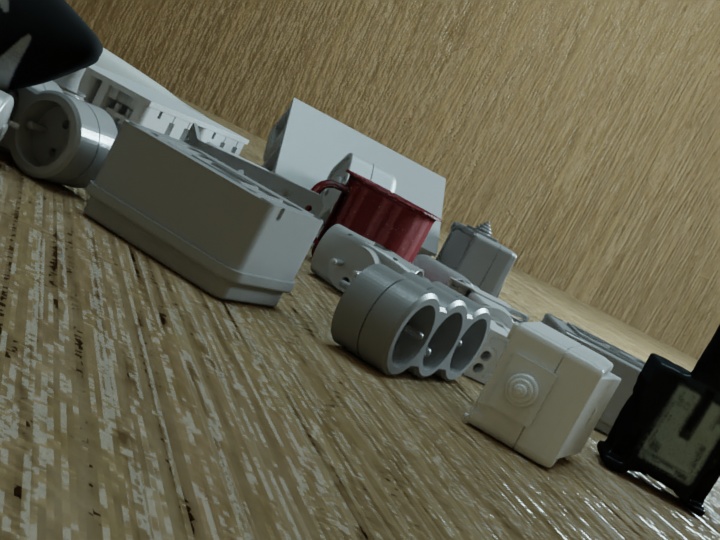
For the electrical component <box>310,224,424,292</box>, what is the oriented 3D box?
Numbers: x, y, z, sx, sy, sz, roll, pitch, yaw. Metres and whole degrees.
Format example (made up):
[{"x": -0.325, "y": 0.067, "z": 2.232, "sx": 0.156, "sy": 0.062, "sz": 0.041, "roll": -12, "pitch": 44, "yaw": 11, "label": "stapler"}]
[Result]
[{"x": 0.000, "y": 0.000, "z": 0.811, "sx": 0.077, "sy": 0.043, "sz": 0.079, "roll": 29, "pitch": 6, "yaw": 17, "label": "electrical component"}]

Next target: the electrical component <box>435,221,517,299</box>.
[{"x": 0.114, "y": -0.002, "z": 1.077, "sx": 0.061, "sy": 0.096, "sz": 0.062, "roll": 26, "pitch": 6, "yaw": -20, "label": "electrical component"}]

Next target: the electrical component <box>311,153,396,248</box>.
[{"x": -0.002, "y": -0.054, "z": 1.010, "sx": 0.059, "sy": 0.095, "sz": 0.054, "roll": 26, "pitch": -34, "yaw": -20, "label": "electrical component"}]

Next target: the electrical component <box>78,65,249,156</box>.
[{"x": -0.189, "y": -0.123, "z": 0.934, "sx": 0.105, "sy": 0.060, "sz": 0.186, "roll": 29, "pitch": 6, "yaw": 17, "label": "electrical component"}]

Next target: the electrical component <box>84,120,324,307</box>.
[{"x": -0.089, "y": -0.031, "z": 0.607, "sx": 0.113, "sy": 0.057, "sz": 0.078, "roll": 30, "pitch": 6, "yaw": 23, "label": "electrical component"}]

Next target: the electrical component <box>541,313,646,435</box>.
[{"x": 0.186, "y": 0.086, "z": 0.844, "sx": 0.109, "sy": 0.056, "sz": 0.108, "roll": 28, "pitch": 6, "yaw": 0, "label": "electrical component"}]

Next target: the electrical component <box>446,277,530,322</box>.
[{"x": 0.104, "y": 0.045, "z": 0.913, "sx": 0.081, "sy": 0.042, "sz": 0.064, "roll": 25, "pitch": 10, "yaw": -15, "label": "electrical component"}]

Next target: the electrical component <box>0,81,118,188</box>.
[{"x": -0.204, "y": -0.095, "z": 0.670, "sx": 0.138, "sy": 0.052, "sz": 0.074, "roll": 31, "pitch": 6, "yaw": 22, "label": "electrical component"}]

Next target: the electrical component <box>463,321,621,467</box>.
[{"x": 0.103, "y": 0.069, "z": 0.596, "sx": 0.061, "sy": 0.061, "sz": 0.096, "roll": 29, "pitch": 6, "yaw": 16, "label": "electrical component"}]

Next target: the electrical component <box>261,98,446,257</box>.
[{"x": -0.010, "y": -0.080, "z": 1.101, "sx": 0.186, "sy": 0.060, "sz": 0.105, "roll": 26, "pitch": 49, "yaw": -19, "label": "electrical component"}]

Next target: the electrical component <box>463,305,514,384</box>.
[{"x": 0.092, "y": 0.054, "z": 0.757, "sx": 0.066, "sy": 0.048, "sz": 0.055, "roll": 26, "pitch": 14, "yaw": -20, "label": "electrical component"}]

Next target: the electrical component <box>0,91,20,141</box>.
[{"x": -0.227, "y": -0.091, "z": 0.586, "sx": 0.078, "sy": 0.040, "sz": 0.040, "roll": 26, "pitch": 6, "yaw": -9, "label": "electrical component"}]

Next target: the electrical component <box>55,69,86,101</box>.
[{"x": -0.222, "y": -0.124, "z": 0.787, "sx": 0.043, "sy": 0.062, "sz": 0.043, "roll": 27, "pitch": 6, "yaw": -3, "label": "electrical component"}]

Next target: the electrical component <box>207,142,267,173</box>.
[{"x": -0.102, "y": -0.068, "z": 0.917, "sx": 0.066, "sy": 0.047, "sz": 0.077, "roll": 24, "pitch": 7, "yaw": -33, "label": "electrical component"}]

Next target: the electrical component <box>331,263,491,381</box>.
[{"x": 0.020, "y": 0.025, "z": 0.645, "sx": 0.074, "sy": 0.052, "sz": 0.138, "roll": 31, "pitch": 7, "yaw": 26, "label": "electrical component"}]

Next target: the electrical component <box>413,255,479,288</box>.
[{"x": 0.084, "y": 0.024, "z": 0.984, "sx": 0.079, "sy": 0.043, "sz": 0.077, "roll": 25, "pitch": 6, "yaw": -27, "label": "electrical component"}]
